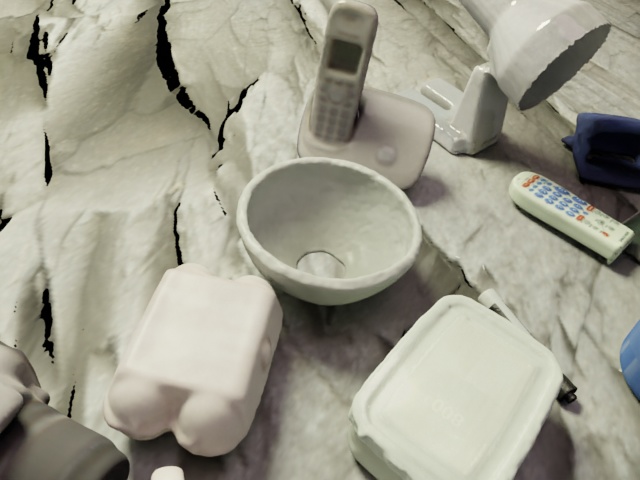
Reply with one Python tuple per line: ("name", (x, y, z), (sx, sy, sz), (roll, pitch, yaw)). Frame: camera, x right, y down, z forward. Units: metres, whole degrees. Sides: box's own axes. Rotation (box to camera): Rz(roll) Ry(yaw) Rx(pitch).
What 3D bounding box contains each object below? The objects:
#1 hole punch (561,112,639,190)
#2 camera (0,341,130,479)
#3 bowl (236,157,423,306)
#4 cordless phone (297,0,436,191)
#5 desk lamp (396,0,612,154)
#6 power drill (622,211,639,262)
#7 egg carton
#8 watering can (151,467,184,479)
("hole punch", (0.375, -0.128, 0.714), (0.108, 0.091, 0.101), (10, 46, -1))
("camera", (-0.199, 0.140, 0.342), (0.136, 0.101, 0.143), (22, 47, 10))
("bowl", (0.005, 0.002, 0.531), (0.167, 0.075, 0.167), (5, 46, -5))
("cordless phone", (0.057, -0.150, 0.609), (0.147, 0.185, 0.094), (14, 46, 3))
("desk lamp", (0.200, -0.207, 0.671), (0.118, 0.213, 0.202), (-27, 56, -31))
("power drill", (0.403, -0.073, 0.584), (0.230, 0.208, 0.075), (-27, 56, -31))
("egg carton", (-0.089, 0.086, 0.436), (0.107, 0.069, 0.150), (12, 46, 1))
("watering can", (-0.061, 0.188, 0.257), (0.101, 0.194, 0.172), (-24, 55, -29))
